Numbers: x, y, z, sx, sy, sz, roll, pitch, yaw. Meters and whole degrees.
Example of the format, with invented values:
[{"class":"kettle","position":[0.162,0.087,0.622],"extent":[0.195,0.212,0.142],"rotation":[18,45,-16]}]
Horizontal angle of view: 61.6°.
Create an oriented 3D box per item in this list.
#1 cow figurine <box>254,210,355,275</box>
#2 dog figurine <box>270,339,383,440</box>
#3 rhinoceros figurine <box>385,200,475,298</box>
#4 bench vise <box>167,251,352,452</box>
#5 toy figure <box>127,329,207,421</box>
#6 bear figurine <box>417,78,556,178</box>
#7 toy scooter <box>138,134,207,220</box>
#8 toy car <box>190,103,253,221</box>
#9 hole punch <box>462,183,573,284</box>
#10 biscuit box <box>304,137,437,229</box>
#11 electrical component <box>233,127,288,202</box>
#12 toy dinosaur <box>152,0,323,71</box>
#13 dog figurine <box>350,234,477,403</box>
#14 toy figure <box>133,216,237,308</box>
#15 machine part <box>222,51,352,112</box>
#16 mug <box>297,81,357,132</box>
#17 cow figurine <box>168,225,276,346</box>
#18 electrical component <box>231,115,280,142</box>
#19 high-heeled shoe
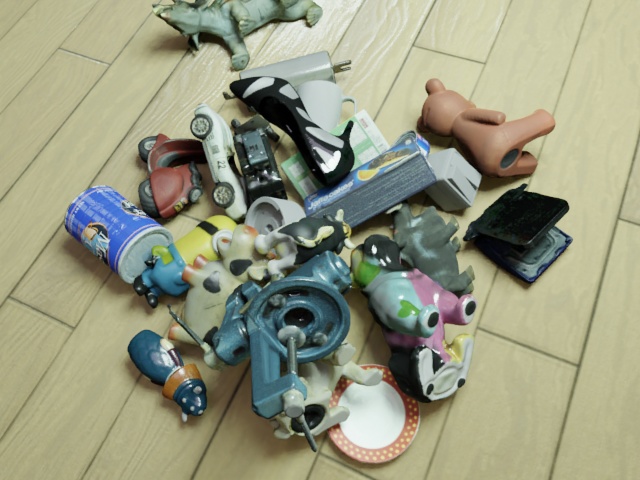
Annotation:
[{"class":"cow figurine","position":[-0.002,-0.004,0.746],"extent":[0.098,0.167,0.068],"rotation":[-27,85,37]},{"class":"dog figurine","position":[-0.029,0.157,0.748],"extent":[0.172,0.121,0.191],"rotation":[-36,38,-8]},{"class":"rhinoceros figurine","position":[0.162,0.015,0.817],"extent":[0.112,0.073,0.190],"rotation":[-23,64,6]},{"class":"bench vise","position":[-0.055,0.116,0.612],"extent":[0.224,0.128,0.241],"rotation":[-26,28,8]},{"class":"toy figure","position":[-0.211,0.190,0.769],"extent":[0.155,0.064,0.058],"rotation":[37,44,20]},{"class":"bear figurine","position":[0.258,-0.187,0.884],"extent":[0.132,0.120,0.196],"rotation":[-18,48,-22]},{"class":"toy scooter","position":[-0.243,-0.121,0.928],"extent":[0.135,0.075,0.184],"rotation":[-13,57,-2]},{"class":"toy car","position":[-0.160,-0.129,0.886],"extent":[0.056,0.073,0.201],"rotation":[-18,89,6]},{"class":"hole punch","position":[0.305,-0.009,0.811],"extent":[0.142,0.092,0.116],"rotation":[-42,37,-13]},{"class":"biscuit box","position":[0.073,-0.076,0.828],"extent":[0.203,0.062,0.059],"rotation":[-28,32,16]},{"class":"electrical component","position":[-0.095,-0.111,0.871],"extent":[0.058,0.134,0.115],"rotation":[-20,64,-3]},{"class":"toy dinosaur","position":[-0.133,-0.478,1.083],"extent":[0.405,0.131,0.192],"rotation":[-32,64,-17]},{"class":"dog figurine","position":[0.104,0.098,0.750],"extent":[0.108,0.191,0.219],"rotation":[-13,24,-31]},{"class":"toy figure","position":[-0.204,0.028,0.842],"extent":[0.180,0.082,0.089],"rotation":[-31,64,-7]},{"class":"machine part","position":[-0.059,-0.292,0.994],"extent":[0.243,0.079,0.079],"rotation":[-15,62,-1]},{"class":"mug","position":[0.010,-0.213,0.948],"extent":[0.110,0.080,0.107],"rotation":[3,77,3]},{"class":"cow figurine","position":[-0.131,0.070,0.769],"extent":[0.127,0.085,0.194],"rotation":[20,107,0]},{"class":"electrical component","position":[-0.120,-0.200,0.983],"extent":[0.063,0.021,0.094],"rotation":[-39,64,-14]},{"class":"high-heeled shoe","position":[-0.056,-0.170,0.851],"extent":[0.249,0.086,0.145],"rotation":[20,57,10]}]
